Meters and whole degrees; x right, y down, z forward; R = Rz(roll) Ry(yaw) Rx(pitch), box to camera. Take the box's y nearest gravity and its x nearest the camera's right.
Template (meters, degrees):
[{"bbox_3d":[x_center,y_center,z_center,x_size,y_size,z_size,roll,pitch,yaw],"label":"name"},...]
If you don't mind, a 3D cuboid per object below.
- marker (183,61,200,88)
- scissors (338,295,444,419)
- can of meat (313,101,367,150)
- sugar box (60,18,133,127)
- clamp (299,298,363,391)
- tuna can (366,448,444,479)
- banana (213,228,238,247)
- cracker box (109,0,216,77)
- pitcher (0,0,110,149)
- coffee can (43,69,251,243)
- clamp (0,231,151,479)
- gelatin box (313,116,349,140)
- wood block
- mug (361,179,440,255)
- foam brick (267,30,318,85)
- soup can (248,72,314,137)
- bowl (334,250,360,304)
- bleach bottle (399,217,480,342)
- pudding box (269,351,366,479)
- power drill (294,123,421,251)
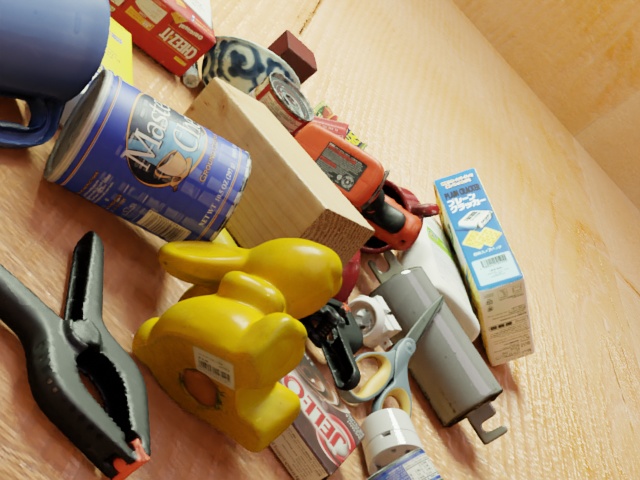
[{"bbox_3d":[-0.154,-0.220,1.256,0.020,0.020,0.121,35,27,-34],"label":"marker"},{"bbox_3d":[0.093,0.131,1.098,0.201,0.016,0.096,-25,87,-46],"label":"scissors"},{"bbox_3d":[0.007,-0.125,1.365,0.084,0.057,0.102,46,22,-4],"label":"can of meat"},{"bbox_3d":[-0.220,-0.164,1.004,0.093,0.048,0.176,38,23,-37],"label":"sugar box"},{"bbox_3d":[0.009,0.091,1.025,0.120,0.039,0.171,51,15,13],"label":"clamp"},{"bbox_3d":[0.060,0.212,0.900,0.034,0.086,0.086,56,23,17],"label":"tuna can"},{"bbox_3d":[-0.111,-0.002,0.973,0.198,0.037,0.069,56,21,12],"label":"banana"},{"bbox_3d":[-0.207,-0.306,1.223,0.164,0.072,0.214,36,25,-34],"label":"cracker box"},{"bbox_3d":[-0.285,-0.168,0.806,0.149,0.145,0.242,46,23,23],"label":"pitcher"},{"bbox_3d":[-0.143,-0.063,0.891,0.140,0.103,0.103,29,29,-22],"label":"coffee can"},{"bbox_3d":[-0.181,0.068,0.733,0.164,0.036,0.210,15,41,-55],"label":"clamp"},{"bbox_3d":[-0.018,-0.125,1.258,0.073,0.089,0.030,12,83,-23],"label":"gelatin box"},{"bbox_3d":[-0.054,-0.053,1.039,0.090,0.090,0.206,21,24,-54],"label":"wood block"},{"bbox_3d":[0.089,-0.030,1.303,0.081,0.117,0.093,3,77,-67],"label":"mug"},{"bbox_3d":[-0.050,-0.222,1.379,0.053,0.078,0.051,38,27,-28],"label":"foam brick"},{"bbox_3d":[-0.065,-0.125,1.164,0.068,0.102,0.068,41,24,-23],"label":"soup can"},{"bbox_3d":[-0.008,0.001,1.141,0.162,0.055,0.162,40,25,-23],"label":"bowl"},{"bbox_3d":[0.143,0.038,1.364,0.102,0.068,0.250,49,19,-20],"label":"bleach bottle"},{"bbox_3d":[-0.018,0.148,0.914,0.113,0.039,0.090,52,23,4],"label":"pudding box"},{"bbox_3d":[0.022,-0.066,1.188,0.184,0.057,0.187,32,-4,19],"label":"power drill"}]
